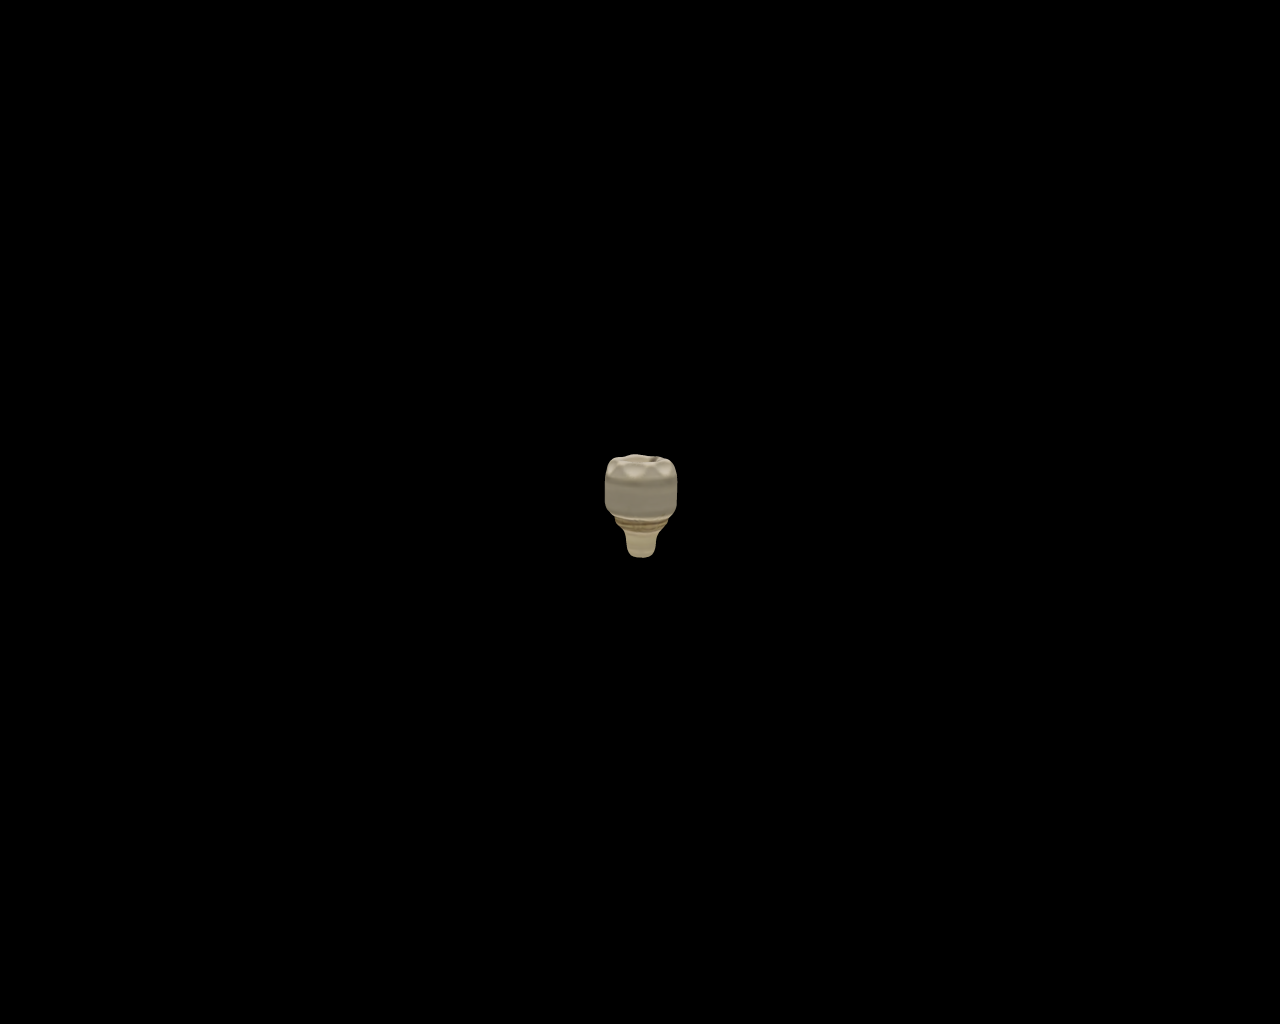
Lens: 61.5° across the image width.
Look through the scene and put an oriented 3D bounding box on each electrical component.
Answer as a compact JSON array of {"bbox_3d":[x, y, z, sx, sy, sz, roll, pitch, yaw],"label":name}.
[{"bbox_3d":[0.001,-0.003,0.650,0.043,0.062,0.043,0,11,0],"label":"electrical component"}]
